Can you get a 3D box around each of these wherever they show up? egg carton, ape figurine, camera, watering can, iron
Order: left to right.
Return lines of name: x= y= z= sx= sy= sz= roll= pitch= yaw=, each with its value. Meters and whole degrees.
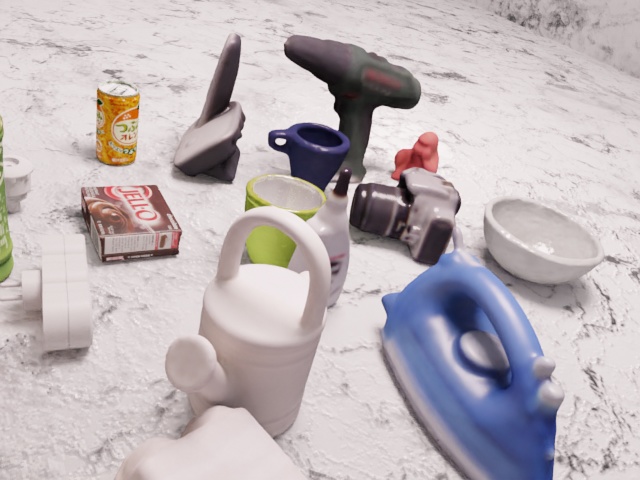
egg carton: x=-0.061 y=0.184 z=0.386 sx=0.107 sy=0.069 sz=0.150 roll=-20 pitch=46 yaw=-42
watering can: x=-0.047 y=0.066 z=0.455 sx=0.101 sy=0.194 sz=0.173 roll=16 pitch=32 yaw=1
camera: x=0.114 y=-0.052 z=0.789 sx=0.137 sy=0.101 sz=0.143 roll=12 pitch=33 yaw=-6
ape figurine: x=0.168 y=-0.138 z=0.950 sx=0.076 sy=0.092 sz=0.077 roll=-9 pitch=40 yaw=-33
iron: x=0.155 y=0.109 z=0.525 sx=0.119 sy=0.141 sz=0.257 roll=0 pitch=36 yaw=-23

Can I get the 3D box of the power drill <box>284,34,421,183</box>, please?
power drill: x=0.036 y=-0.195 z=0.873 sx=0.230 sy=0.208 sz=0.075 roll=-2 pitch=36 yaw=-25

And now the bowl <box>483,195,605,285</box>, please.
bowl: x=0.296 y=0.011 z=0.796 sx=0.167 sy=0.075 sz=0.167 roll=11 pitch=33 yaw=-7

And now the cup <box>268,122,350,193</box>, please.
cup: x=-0.023 y=-0.112 z=0.828 sx=0.118 sy=0.095 sz=0.091 roll=6 pitch=34 yaw=-15

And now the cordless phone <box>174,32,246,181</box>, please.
cordless phone: x=-0.148 y=-0.190 z=0.810 sx=0.094 sy=0.185 sz=0.147 roll=8 pitch=33 yaw=-12

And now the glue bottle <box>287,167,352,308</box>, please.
glue bottle: x=0.005 y=0.002 z=0.594 sx=0.037 sy=0.173 sz=0.078 roll=36 pitch=38 yaw=30
